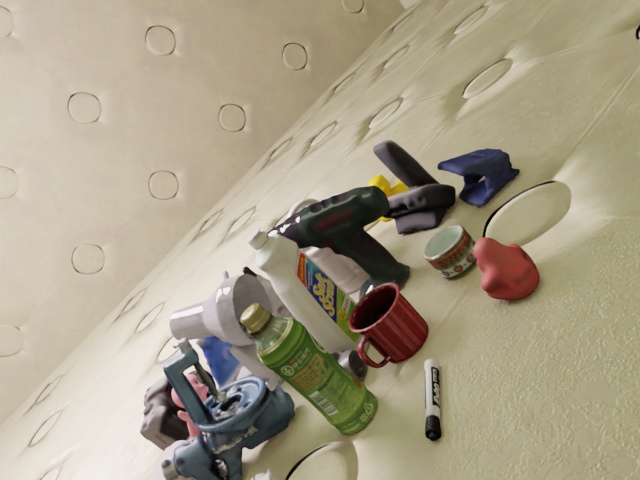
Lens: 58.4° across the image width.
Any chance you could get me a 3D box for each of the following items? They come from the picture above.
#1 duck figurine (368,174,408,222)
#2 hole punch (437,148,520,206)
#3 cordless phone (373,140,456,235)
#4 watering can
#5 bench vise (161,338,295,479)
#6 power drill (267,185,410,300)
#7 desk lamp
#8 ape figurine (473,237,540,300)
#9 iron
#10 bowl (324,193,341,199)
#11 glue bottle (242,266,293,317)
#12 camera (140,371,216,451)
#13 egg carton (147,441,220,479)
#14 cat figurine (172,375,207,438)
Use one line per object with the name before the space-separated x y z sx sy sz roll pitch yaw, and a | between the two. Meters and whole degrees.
duck figurine | 0.143 -0.103 1.227 0.105 0.086 0.077 -48 19 -12
hole punch | 0.273 -0.127 1.000 0.101 0.091 0.108 -44 19 -1
cordless phone | 0.148 -0.107 1.068 0.147 0.185 0.094 -19 31 51
watering can | 0.009 0.006 1.095 0.172 0.194 0.101 -17 32 53
bench vise | -0.169 0.264 0.854 0.208 0.220 0.121 -51 20 -22
power drill | 0.043 0.016 0.978 0.229 0.209 0.075 -34 21 25
desk lamp | -0.149 0.178 1.013 0.203 0.214 0.118 -32 22 30
ape figurine | 0.232 0.031 0.738 0.078 0.092 0.076 -44 19 -1
iron | -0.197 0.184 1.214 0.118 0.142 0.258 -30 23 34
bowl | 0.012 -0.029 1.353 0.167 0.075 0.167 -38 19 16
glue bottle | -0.084 0.110 1.089 0.078 0.173 0.037 -47 19 -12
camera | -0.287 0.324 1.156 0.136 0.101 0.143 -37 19 18
egg carton | -0.232 0.396 0.935 0.107 0.069 0.150 -27 24 40
cat figurine | -0.240 0.305 1.074 0.067 0.118 0.127 -40 19 9
